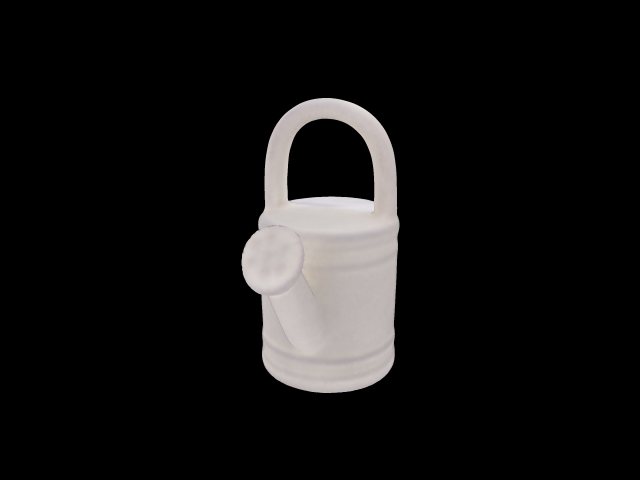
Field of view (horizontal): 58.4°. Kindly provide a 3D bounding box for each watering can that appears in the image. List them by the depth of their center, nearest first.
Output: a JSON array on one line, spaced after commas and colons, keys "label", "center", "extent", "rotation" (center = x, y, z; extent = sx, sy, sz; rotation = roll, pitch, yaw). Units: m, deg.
[{"label": "watering can", "center": [0.006, 0.002, 0.399], "extent": [0.101, 0.194, 0.173], "rotation": [0, 19, 0]}]
